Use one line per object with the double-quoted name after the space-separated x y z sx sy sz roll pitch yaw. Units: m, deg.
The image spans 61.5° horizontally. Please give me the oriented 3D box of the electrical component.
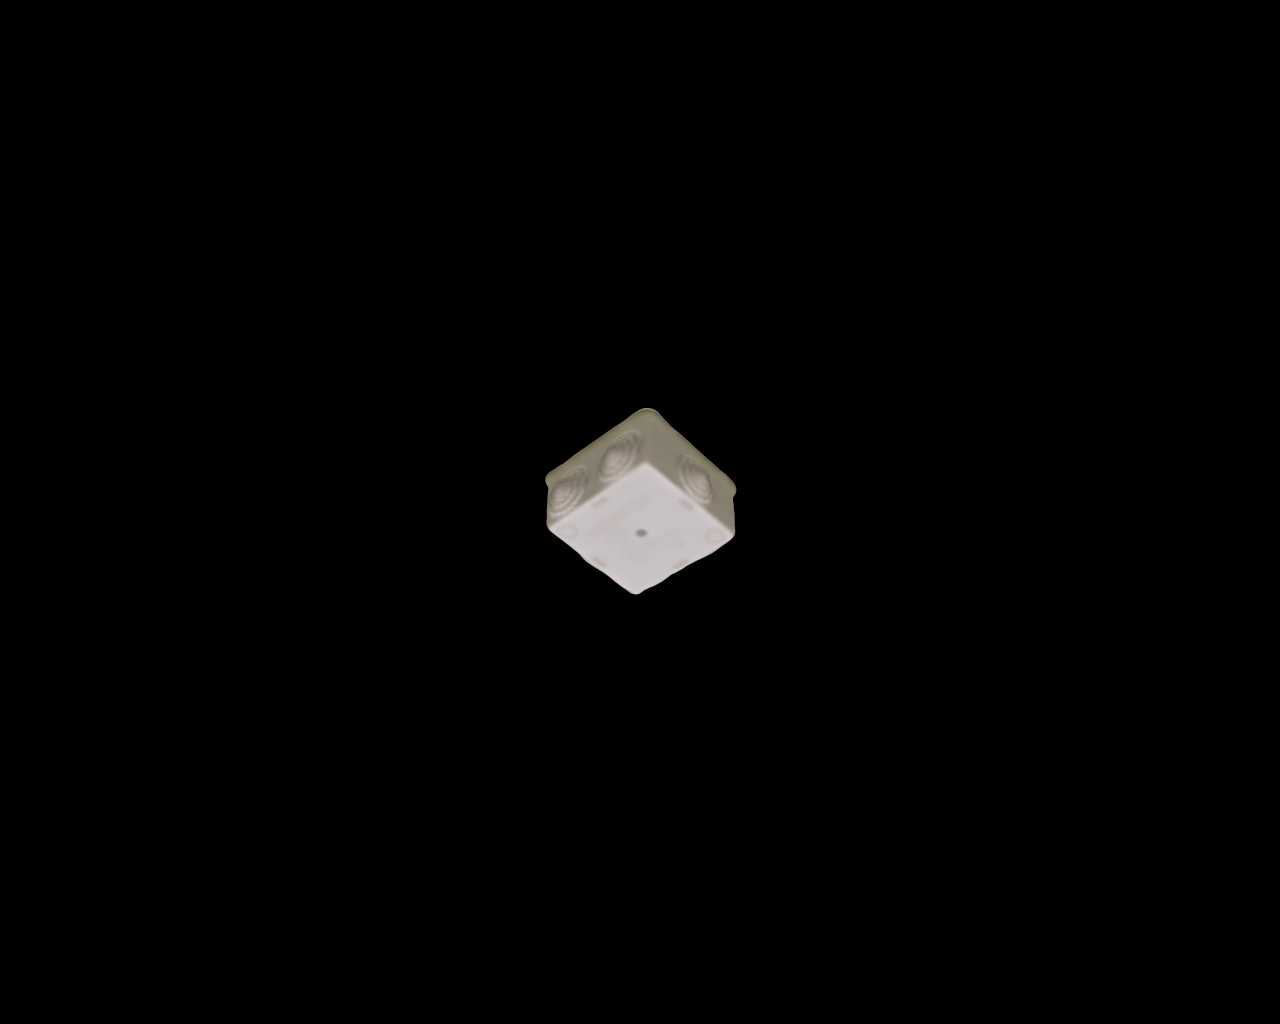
0.001 -0.003 0.650 0.099 0.048 0.099 -32 -54 27 "electrical component"
